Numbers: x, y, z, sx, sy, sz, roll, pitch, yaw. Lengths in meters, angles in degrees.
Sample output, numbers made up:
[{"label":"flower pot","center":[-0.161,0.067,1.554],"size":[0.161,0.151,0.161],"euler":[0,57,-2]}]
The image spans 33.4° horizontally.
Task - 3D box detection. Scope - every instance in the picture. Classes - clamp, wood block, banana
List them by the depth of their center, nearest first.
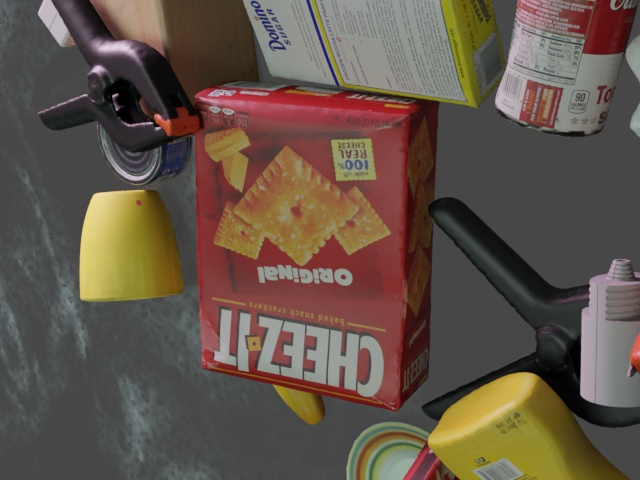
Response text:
[{"label":"clamp","center":[0.152,0.075,0.695],"size":[0.210,0.036,0.165],"euler":[21,119,32]},{"label":"clamp","center":[-0.151,-0.122,0.769],"size":[0.172,0.039,0.120],"euler":[20,122,37]},{"label":"wood block","center":[-0.116,-0.186,0.804],"size":[0.090,0.090,0.206],"euler":[5,109,42]},{"label":"banana","center":[-0.031,0.052,0.849],"size":[0.070,0.037,0.198],"euler":[13,113,40]}]

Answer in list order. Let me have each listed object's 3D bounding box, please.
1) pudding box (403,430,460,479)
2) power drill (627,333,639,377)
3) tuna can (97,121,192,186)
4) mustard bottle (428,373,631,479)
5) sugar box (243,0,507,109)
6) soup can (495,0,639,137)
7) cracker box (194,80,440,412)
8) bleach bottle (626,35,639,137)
[{"label":"pudding box","center":[0.103,0.193,0.724],"size":[0.113,0.089,0.039],"euler":[49,139,-8]},{"label":"power drill","center":[0.261,0.113,0.563],"size":[0.185,0.057,0.187],"euler":[-12,115,45]},{"label":"tuna can","center":[-0.151,-0.090,0.908],"size":[0.086,0.033,0.086],"euler":[16,115,37]},{"label":"mustard bottle","center":[0.164,0.174,0.685],"size":[0.191,0.058,0.096],"euler":[47,138,-5]},{"label":"sugar box","center":[0.030,-0.145,0.700],"size":[0.176,0.048,0.093],"euler":[18,143,38]},{"label":"soup can","center":[0.143,-0.118,0.613],"size":[0.069,0.068,0.102],"euler":[27,122,32]},{"label":"cracker box","center":[-0.005,0.001,0.761],"size":[0.164,0.072,0.214],"euler":[9,110,24]},{"label":"bleach bottle","center":[0.215,-0.163,0.537],"size":[0.103,0.067,0.251],"euler":[37,128,25]}]
